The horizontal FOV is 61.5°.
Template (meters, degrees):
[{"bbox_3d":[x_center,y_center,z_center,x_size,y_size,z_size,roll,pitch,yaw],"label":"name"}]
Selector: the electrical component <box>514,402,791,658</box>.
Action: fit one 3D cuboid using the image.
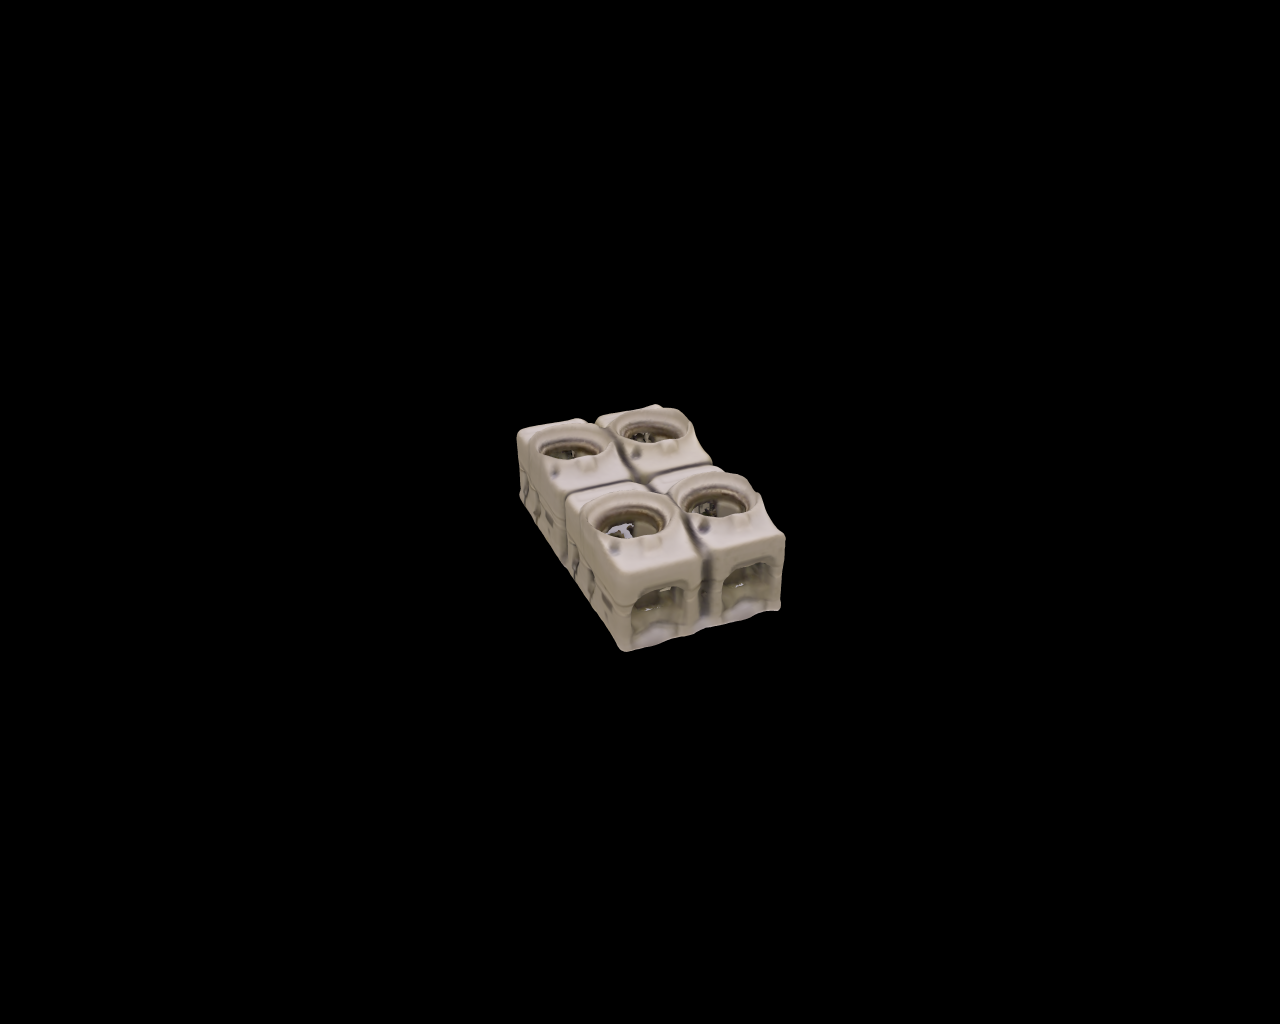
[{"bbox_3d":[0.001,-0.003,0.650,0.105,0.060,0.186,-12,33,-19],"label":"electrical component"}]
